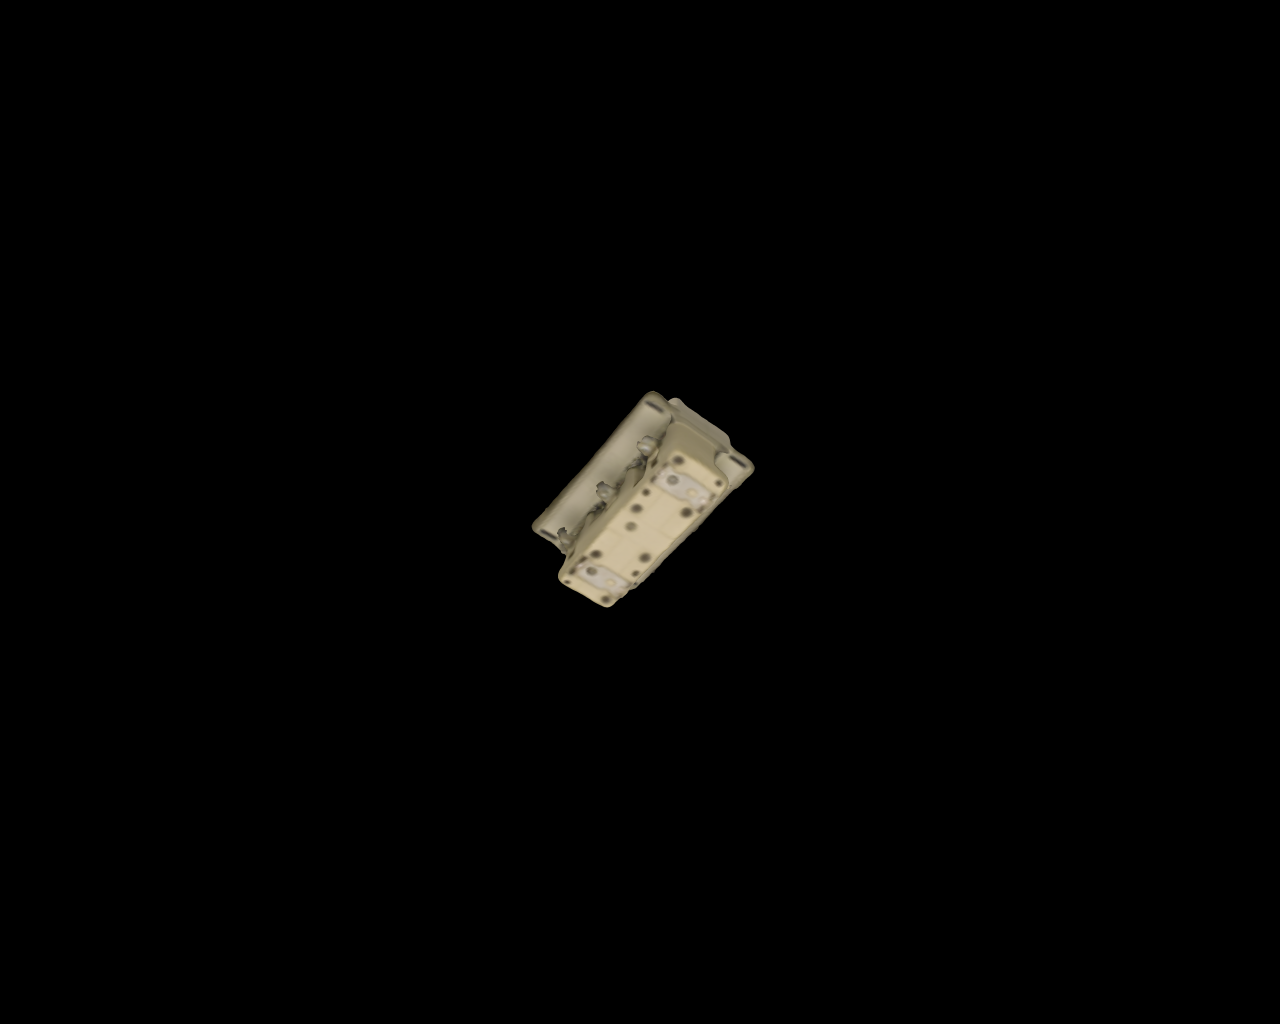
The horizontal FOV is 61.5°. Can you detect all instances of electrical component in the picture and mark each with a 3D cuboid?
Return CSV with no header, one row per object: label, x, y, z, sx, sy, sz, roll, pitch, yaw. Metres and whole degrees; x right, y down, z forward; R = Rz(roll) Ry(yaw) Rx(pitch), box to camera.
electrical component,0.001,-0.003,0.650,0.078,0.121,0.063,33,28,-20
